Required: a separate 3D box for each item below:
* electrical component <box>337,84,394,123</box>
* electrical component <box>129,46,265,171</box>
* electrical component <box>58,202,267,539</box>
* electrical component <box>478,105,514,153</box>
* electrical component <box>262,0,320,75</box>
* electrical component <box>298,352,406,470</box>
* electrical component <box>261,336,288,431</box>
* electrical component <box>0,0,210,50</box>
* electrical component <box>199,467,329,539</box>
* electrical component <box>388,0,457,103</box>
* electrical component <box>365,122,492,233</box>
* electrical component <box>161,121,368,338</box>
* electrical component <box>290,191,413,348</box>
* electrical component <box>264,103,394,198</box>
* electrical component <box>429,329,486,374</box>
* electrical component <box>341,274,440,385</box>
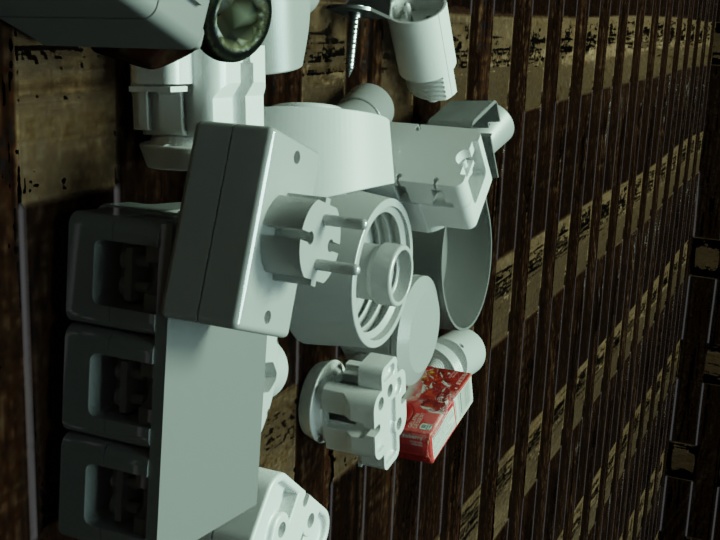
[{"bbox_3d":[-0.003,-0.094,0.695,0.065,0.044,0.044,-56,146,-53],"label":"electrical component"},{"bbox_3d":[-0.076,-0.078,0.512,0.078,0.058,0.057,-23,115,-63],"label":"electrical component"},{"bbox_3d":[-0.093,0.046,0.508,0.089,0.062,0.150,-14,110,-65],"label":"electrical component"},{"bbox_3d":[0.101,-0.109,0.925,0.065,0.044,0.044,-55,145,-37],"label":"electrical component"},{"bbox_3d":[-0.046,-0.149,0.572,0.079,0.044,0.077,-40,133,-57],"label":"electrical component"},{"bbox_3d":[-0.005,0.092,0.729,0.058,0.057,0.078,-41,134,-56],"label":"electrical component"},{"bbox_3d":[-0.065,0.055,0.598,0.079,0.043,0.077,5,92,-67],"label":"electrical component"},{"bbox_3d":[-0.096,-0.123,0.402,0.061,0.096,0.061,28,72,-61],"label":"electrical component"},{"bbox_3d":[-0.064,0.145,0.610,0.095,0.059,0.053,57,46,-56],"label":"electrical component"},{"bbox_3d":[0.047,-0.157,0.784,0.081,0.043,0.043,74,33,-44],"label":"electrical component"},{"bbox_3d":[0.040,-0.063,0.739,0.055,0.089,0.050,65,40,-51],"label":"electrical component"},{"bbox_3d":[-0.033,-0.014,0.449,0.047,0.076,0.083,20,79,-66],"label":"electrical component"},{"bbox_3d":[0.000,0.000,0.706,0.108,0.060,0.108,8,90,-66],"label":"electrical component"},{"bbox_3d":[-0.031,-0.055,0.577,0.099,0.099,0.064,1,90,-66],"label":"electrical component"},{"bbox_3d":[0.075,0.078,0.924,0.081,0.043,0.043,-17,113,-64],"label":"electrical component"},{"bbox_3d":[0.024,0.041,0.786,0.080,0.051,0.080,8,90,-66],"label":"electrical component"}]
